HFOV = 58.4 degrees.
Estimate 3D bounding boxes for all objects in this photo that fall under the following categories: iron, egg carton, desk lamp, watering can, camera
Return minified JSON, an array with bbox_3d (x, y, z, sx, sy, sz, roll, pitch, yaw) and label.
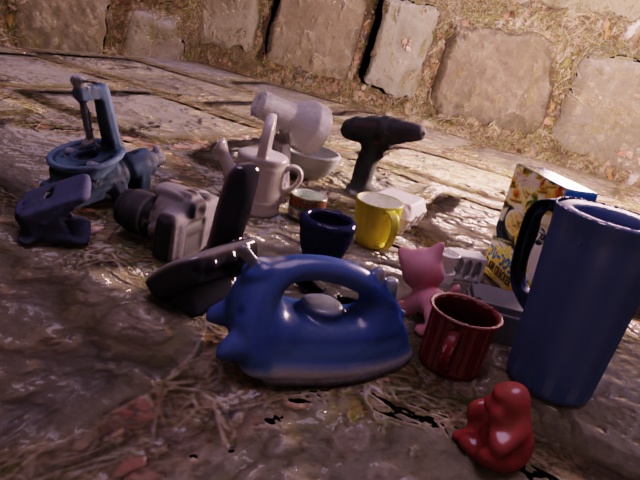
[{"bbox_3d":[0.008,0.078,0.657,0.259,0.141,0.118,4,22,-22],"label":"iron"},{"bbox_3d":[0.163,-0.064,1.231,0.107,0.069,0.151,21,22,20],"label":"egg carton"},{"bbox_3d":[-0.089,-0.216,1.271,0.204,0.213,0.117,-1,24,-33],"label":"desk lamp"},{"bbox_3d":[-0.119,-0.150,1.106,0.173,0.194,0.100,4,22,-22],"label":"watering can"},{"bbox_3d":[-0.237,-0.045,0.892,0.136,0.101,0.143,19,21,15],"label":"camera"}]

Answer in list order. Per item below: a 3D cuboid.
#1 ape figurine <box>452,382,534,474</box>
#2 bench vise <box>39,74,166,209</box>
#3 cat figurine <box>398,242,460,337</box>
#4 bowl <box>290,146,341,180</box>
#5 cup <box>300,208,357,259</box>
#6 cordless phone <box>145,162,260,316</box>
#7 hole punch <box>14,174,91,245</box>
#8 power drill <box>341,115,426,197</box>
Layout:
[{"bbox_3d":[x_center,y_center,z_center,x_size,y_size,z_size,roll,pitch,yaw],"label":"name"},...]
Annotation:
[{"bbox_3d":[0.178,0.179,0.564,0.076,0.092,0.078,17,21,12],"label":"ape figurine"},{"bbox_3d":[-0.360,-0.163,0.955,0.121,0.220,0.208,20,21,19],"label":"bench vise"},{"bbox_3d":[0.157,0.062,0.824,0.067,0.118,0.127,2,23,-26],"label":"cat figurine"},{"bbox_3d":[-0.034,-0.196,1.452,0.167,0.075,0.167,11,20,-4],"label":"bowl"},{"bbox_3d":[0.008,0.003,0.921,0.091,0.095,0.118,17,21,10],"label":"cup"},{"bbox_3d":[-0.140,-0.010,0.735,0.094,0.185,0.148,22,22,23],"label":"cordless phone"},{"bbox_3d":[-0.382,-0.048,0.826,0.101,0.091,0.108,4,22,-24],"label":"hole punch"},{"bbox_3d":[0.137,-0.200,1.374,0.228,0.208,0.076,28,25,35],"label":"power drill"}]
